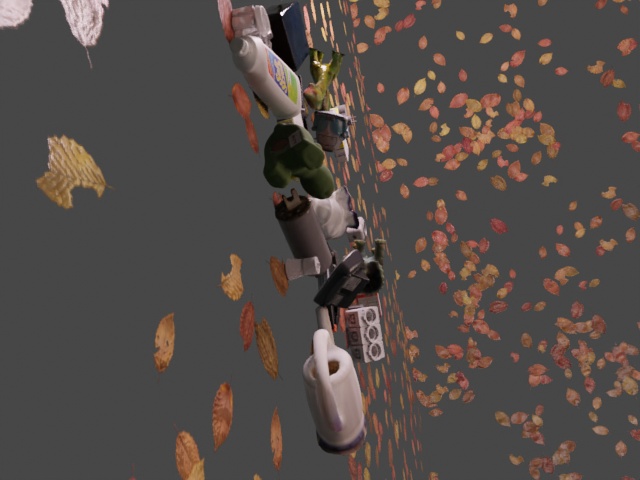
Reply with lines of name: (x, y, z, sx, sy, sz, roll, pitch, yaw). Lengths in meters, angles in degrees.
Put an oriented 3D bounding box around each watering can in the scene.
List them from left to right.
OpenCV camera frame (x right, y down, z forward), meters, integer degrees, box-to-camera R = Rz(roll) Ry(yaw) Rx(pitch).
watering can: (0.025, 0.279, 1.048, 0.351, 0.104, 0.222, -86, 163, -77)

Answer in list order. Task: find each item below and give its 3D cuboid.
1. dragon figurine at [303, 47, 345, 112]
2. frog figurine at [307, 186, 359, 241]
dragon figurine: (0.014, -0.482, 1.644, 0.414, 0.122, 0.240, -44, 141, -73)
frog figurine: (0.004, -0.064, 1.270, 0.160, 0.123, 0.136, -14, 105, -42)
